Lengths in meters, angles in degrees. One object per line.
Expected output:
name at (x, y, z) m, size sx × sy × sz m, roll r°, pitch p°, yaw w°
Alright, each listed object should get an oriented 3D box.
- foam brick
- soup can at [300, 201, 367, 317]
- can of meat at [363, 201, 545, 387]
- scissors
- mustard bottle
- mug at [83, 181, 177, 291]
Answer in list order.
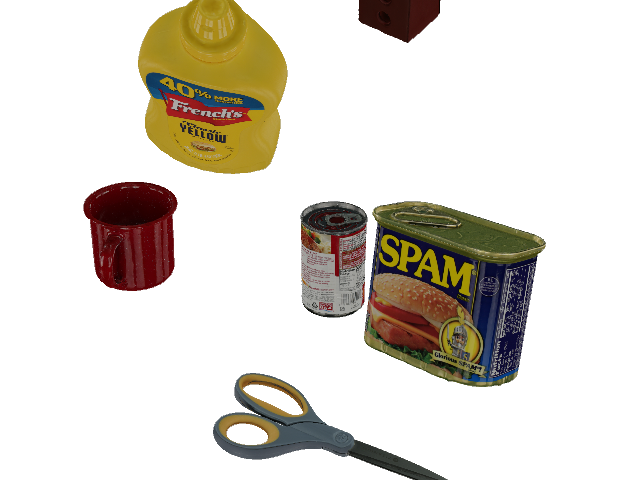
foam brick at (0.066, -0.214, 0.880) m, size 0.053 × 0.051 × 0.078 m, roll 28°, pitch -33°, yaw 23°
soup can at (0.014, 0.020, 1.102) m, size 0.068 × 0.102 × 0.068 m, roll 0°, pitch 29°, yaw 0°
can of meat at (0.075, 0.031, 0.629) m, size 0.102 × 0.084 × 0.057 m, roll 21°, pitch 23°, yaw 40°
scissors at (-0.001, 0.169, 0.852) m, size 0.202 × 0.016 × 0.096 m, roll 29°, pitch 43°, yaw 29°
mustard bottle at (-0.071, -0.106, 0.706) m, size 0.096 × 0.058 × 0.192 m, roll 16°, pitch -19°, yaw 0°
mug at (-0.193, 0.004, 1.074) m, size 0.093 × 0.081 × 0.117 m, roll 7°, pitch 32°, yaw 8°
